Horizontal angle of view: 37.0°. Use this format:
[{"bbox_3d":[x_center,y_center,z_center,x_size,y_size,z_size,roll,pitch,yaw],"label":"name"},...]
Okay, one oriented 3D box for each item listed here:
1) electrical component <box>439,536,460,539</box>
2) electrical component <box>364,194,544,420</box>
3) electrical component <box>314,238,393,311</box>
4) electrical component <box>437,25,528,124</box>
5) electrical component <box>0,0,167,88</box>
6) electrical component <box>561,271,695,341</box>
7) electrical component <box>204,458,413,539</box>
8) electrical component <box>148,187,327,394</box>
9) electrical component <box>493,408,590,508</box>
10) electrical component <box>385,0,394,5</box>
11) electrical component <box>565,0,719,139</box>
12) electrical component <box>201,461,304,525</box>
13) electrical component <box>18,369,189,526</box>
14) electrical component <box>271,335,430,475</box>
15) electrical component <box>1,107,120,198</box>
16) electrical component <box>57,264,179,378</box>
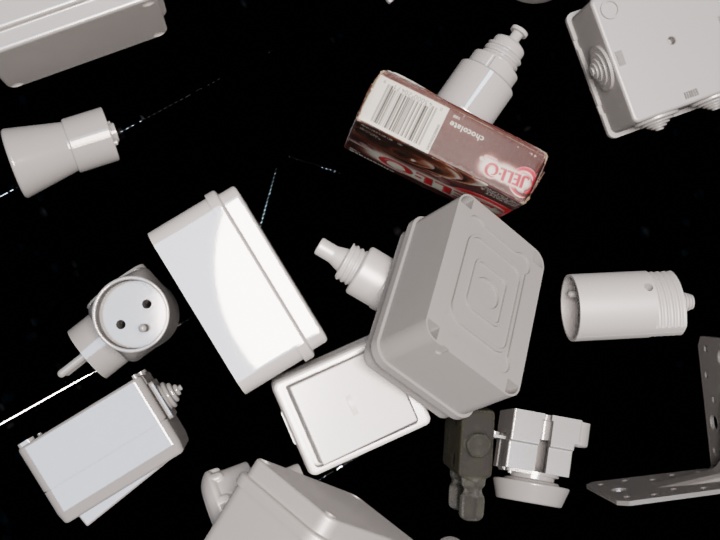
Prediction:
[{"bbox_3d":[0.079,0.212,0.669,0.095,0.054,0.059,37,85,-3],"label":"electrical component"},{"bbox_3d":[0.057,0.023,0.641,0.078,0.057,0.113,37,49,-22],"label":"electrical component"},{"bbox_3d":[0.000,0.000,0.680,0.061,0.035,0.035,30,85,-1],"label":"electrical component"},{"bbox_3d":[0.081,-0.122,0.690,0.040,0.040,0.078,35,85,-3],"label":"electrical component"},{"bbox_3d":[-0.178,-0.161,0.647,0.113,0.078,0.057,-21,87,-6],"label":"electrical component"},{"bbox_3d":[0.175,0.022,0.692,0.081,0.043,0.043,-3,88,-6],"label":"electrical component"},{"bbox_3d":[-0.024,0.161,0.626,0.113,0.078,0.057,34,87,-48],"label":"electrical component"},{"bbox_3d":[-0.071,0.011,0.650,0.057,0.078,0.113,-31,91,-3],"label":"electrical component"},{"bbox_3d":[0.110,0.119,0.681,0.066,0.048,0.055,11,79,-6],"label":"electrical component"},{"bbox_3d":[0.057,-0.276,0.683,0.186,0.060,0.105,-41,92,-6],"label":"electrical component"},{"bbox_3d":[0.194,-0.143,0.697,0.100,0.048,0.099,-20,90,-6],"label":"electrical component"},{"bbox_3d":[-0.064,0.138,0.664,0.062,0.048,0.048,-19,90,-13],"label":"electrical component"},{"bbox_3d":[-0.144,0.104,0.647,0.096,0.062,0.061,-31,91,-6],"label":"electrical component"},{"bbox_3d":[0.000,0.078,0.663,0.096,0.061,0.061,-24,90,-6],"label":"electrical component"},{"bbox_3d":[-0.182,-0.075,0.662,0.065,0.044,0.044,-20,90,-11],"label":"electrical component"},{"bbox_3d":[-0.147,0.037,0.642,0.079,0.077,0.044,-39,91,-6],"label":"electrical component"}]
